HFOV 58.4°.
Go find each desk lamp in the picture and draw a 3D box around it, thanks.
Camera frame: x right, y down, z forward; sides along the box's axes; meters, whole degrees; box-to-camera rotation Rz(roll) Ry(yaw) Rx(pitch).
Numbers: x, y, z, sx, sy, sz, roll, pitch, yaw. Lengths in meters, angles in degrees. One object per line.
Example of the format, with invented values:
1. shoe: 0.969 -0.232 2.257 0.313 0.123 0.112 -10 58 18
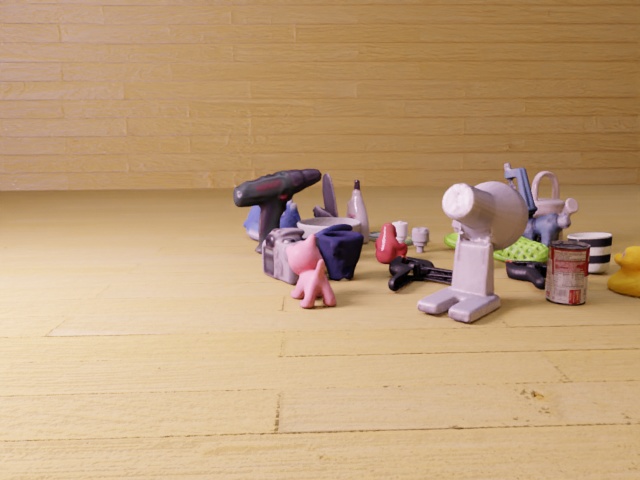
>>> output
1. desk lamp: 0.260 0.008 0.960 0.117 0.213 0.204 8 13 38

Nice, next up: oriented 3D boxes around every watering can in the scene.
1. watering can: 0.606 -0.086 1.526 0.172 0.194 0.101 9 14 42

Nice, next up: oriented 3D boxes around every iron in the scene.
1. iron: -0.111 -0.066 1.591 0.119 0.141 0.257 -8 13 -37

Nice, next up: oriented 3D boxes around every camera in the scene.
1. camera: -0.038 0.025 1.195 0.137 0.101 0.142 -7 12 -31

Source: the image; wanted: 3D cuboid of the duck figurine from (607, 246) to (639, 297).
1. duck figurine: 0.581 0.055 1.047 0.078 0.086 0.104 -5 11 -24

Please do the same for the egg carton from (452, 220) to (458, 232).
1. egg carton: 0.438 -0.038 1.619 0.107 0.069 0.150 -2 10 -8

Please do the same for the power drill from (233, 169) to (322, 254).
1. power drill: -0.102 -0.073 1.442 0.230 0.208 0.075 -5 11 -22

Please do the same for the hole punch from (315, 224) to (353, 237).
1. hole punch: 0.012 0.005 1.336 0.100 0.091 0.109 9 14 43

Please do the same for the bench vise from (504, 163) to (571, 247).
1. bench vise: 0.520 -0.080 1.428 0.206 0.220 0.122 5 12 28

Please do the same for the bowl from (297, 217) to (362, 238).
1. bowl: 0.025 -0.012 1.477 0.167 0.075 0.167 0 10 0

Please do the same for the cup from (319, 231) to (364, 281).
1. cup: 0.041 0.036 1.150 0.091 0.095 0.118 2 10 12

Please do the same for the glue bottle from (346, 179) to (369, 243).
1. glue bottle: 0.100 -0.079 1.567 0.037 0.173 0.077 -8 13 -37

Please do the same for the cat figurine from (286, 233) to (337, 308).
1. cat figurine: -0.018 0.049 1.014 0.067 0.118 0.127 -4 11 -20

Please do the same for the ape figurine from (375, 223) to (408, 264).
1. ape figurine: 0.160 0.006 1.323 0.077 0.092 0.076 9 14 42

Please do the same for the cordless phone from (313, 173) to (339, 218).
1. cordless phone: 0.026 -0.106 1.688 0.094 0.185 0.147 -2 10 -11
